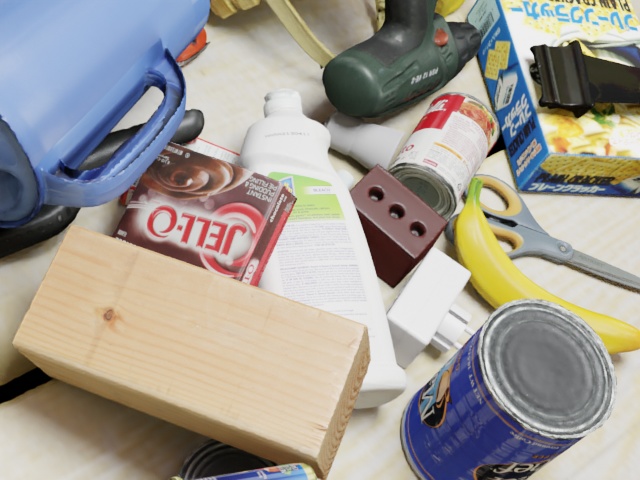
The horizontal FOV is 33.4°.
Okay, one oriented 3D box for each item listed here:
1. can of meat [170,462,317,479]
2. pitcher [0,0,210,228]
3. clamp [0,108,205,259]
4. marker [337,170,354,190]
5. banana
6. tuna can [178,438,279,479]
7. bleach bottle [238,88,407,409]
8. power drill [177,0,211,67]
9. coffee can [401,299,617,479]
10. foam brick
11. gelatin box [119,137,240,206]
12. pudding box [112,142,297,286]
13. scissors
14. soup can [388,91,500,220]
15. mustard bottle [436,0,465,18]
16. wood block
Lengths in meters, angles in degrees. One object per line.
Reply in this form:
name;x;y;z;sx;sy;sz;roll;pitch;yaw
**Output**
can of meat;-0.052;0.175;0.639;0.083;0.102;0.057;-3;60;-25
pitcher;-0.174;-0.125;0.760;0.149;0.145;0.242;55;48;-21
clamp;-0.212;-0.065;0.809;0.165;0.036;0.209;30;58;20
marker;-0.009;-0.015;0.871;0.020;0.020;0.121;36;53;4
banana;0.176;0.039;0.881;0.198;0.070;0.037;44;13;-1
tuna can;-0.058;0.177;0.720;0.086;0.034;0.086;10;56;-15
bleach bottle;-0.005;0.001;0.811;0.102;0.068;0.251;-1;68;-18
power drill;-0.134;-0.241;0.864;0.184;0.188;0.057;42;55;7
coffee can;0.130;0.119;0.762;0.102;0.140;0.103;10;56;-15
foam brick;0.054;-0.011;0.872;0.078;0.051;0.052;40;54;7
gelatin box;-0.105;-0.046;0.849;0.089;0.030;0.073;22;53;-3
pudding box;-0.085;-0.013;0.775;0.114;0.039;0.090;21;81;26
scissors;0.204;-0.007;0.948;0.201;0.016;0.096;9;57;-15
soup can;0.105;-0.071;0.919;0.068;0.069;0.102;33;54;2
mustard bottle;0.076;-0.311;1.044;0.192;0.096;0.058;45;56;10
wood block;-0.078;0.074;0.698;0.206;0.090;0.090;19;71;12
